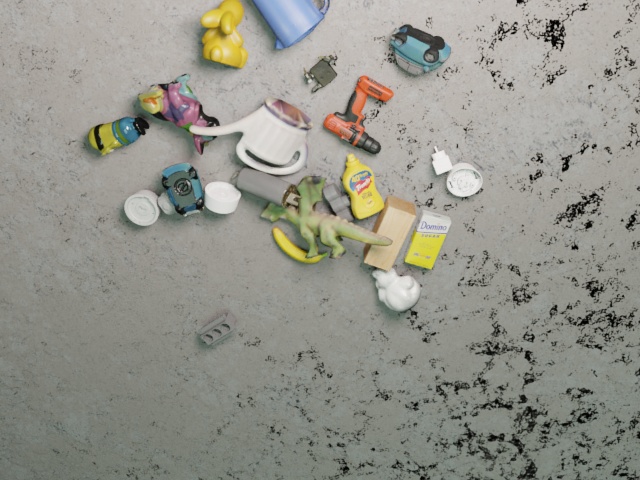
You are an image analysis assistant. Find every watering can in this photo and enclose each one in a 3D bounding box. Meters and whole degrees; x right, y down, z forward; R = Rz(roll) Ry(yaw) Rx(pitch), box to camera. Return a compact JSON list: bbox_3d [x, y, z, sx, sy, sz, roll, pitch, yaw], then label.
[{"bbox_3d":[-0.170,-0.307,1.456,0.345,0.106,0.221,22,120,-28],"label":"watering can"}]

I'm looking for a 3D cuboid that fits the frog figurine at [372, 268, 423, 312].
[{"bbox_3d":[0.243,0.153,1.662,0.136,0.126,0.157,-24,126,37],"label":"frog figurine"}]

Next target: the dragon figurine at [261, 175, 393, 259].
[{"bbox_3d":[0.005,-0.077,1.534,0.409,0.124,0.239,-5,116,30],"label":"dragon figurine"}]
